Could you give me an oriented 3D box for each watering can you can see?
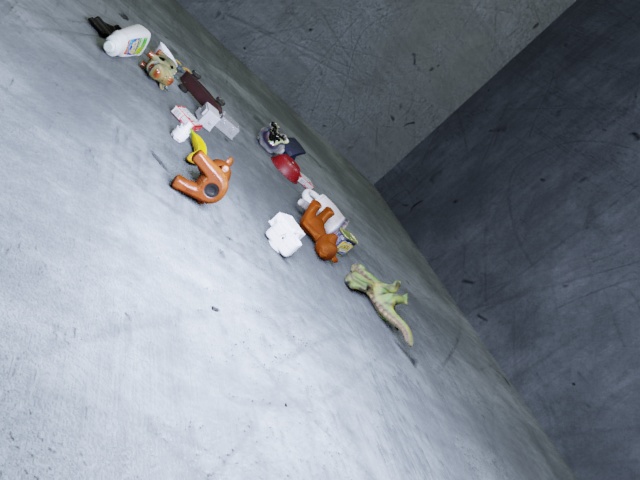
[{"bbox_3d":[0.006,-0.099,1.957,0.224,0.103,0.351,47,13,-3],"label":"watering can"}]

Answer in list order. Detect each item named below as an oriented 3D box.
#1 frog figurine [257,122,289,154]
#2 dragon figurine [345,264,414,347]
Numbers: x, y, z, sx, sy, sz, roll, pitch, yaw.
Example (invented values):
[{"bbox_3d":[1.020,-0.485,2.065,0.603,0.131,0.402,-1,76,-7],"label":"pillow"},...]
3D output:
[{"bbox_3d":[-0.215,-0.428,2.266,0.137,0.124,0.157,33,-21,-9],"label":"frog figurine"},{"bbox_3d":[0.185,0.197,1.771,0.242,0.121,0.417,25,18,-15],"label":"dragon figurine"}]
